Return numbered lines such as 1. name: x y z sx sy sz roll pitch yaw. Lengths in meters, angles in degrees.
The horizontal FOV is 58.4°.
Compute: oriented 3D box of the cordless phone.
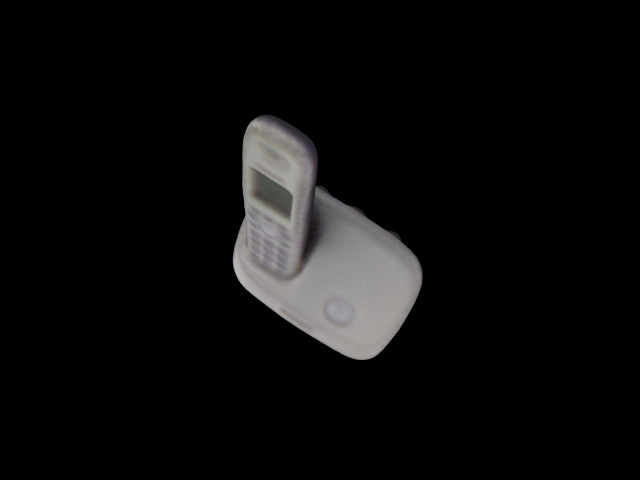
1. cordless phone: 0.004 0.001 0.400 0.147 0.185 0.094 30 71 12
